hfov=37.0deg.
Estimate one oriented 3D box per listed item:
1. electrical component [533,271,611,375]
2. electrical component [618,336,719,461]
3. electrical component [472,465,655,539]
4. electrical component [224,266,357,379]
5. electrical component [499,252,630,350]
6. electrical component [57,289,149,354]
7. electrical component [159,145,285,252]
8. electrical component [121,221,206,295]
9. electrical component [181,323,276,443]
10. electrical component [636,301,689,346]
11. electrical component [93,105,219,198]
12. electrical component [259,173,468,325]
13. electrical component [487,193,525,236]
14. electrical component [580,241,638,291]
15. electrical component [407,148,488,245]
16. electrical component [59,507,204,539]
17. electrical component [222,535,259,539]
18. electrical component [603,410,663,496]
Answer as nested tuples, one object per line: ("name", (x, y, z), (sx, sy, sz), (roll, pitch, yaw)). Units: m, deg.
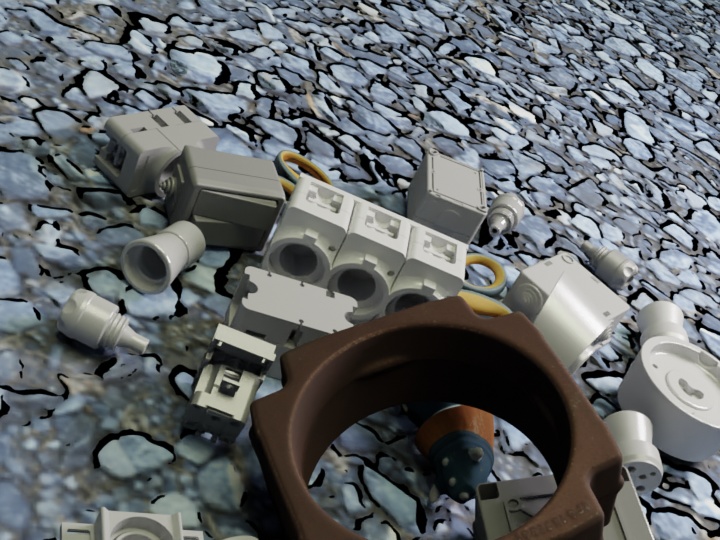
("electrical component", (0.160, 0.058, 0.896), (0.064, 0.099, 0.099), (44, 37, 12))
("electrical component", (0.276, 0.116, 0.932), (0.108, 0.060, 0.108), (19, 35, -14))
("electrical component", (0.136, 0.191, 0.706), (0.109, 0.056, 0.108), (-7, 40, -2))
("electrical component", (-0.053, 0.044, 0.803), (0.089, 0.055, 0.050), (17, 35, -15))
("electrical component", (0.189, 0.034, 0.992), (0.100, 0.048, 0.100), (43, 37, 22))
("electrical component", (-0.176, 0.040, 0.744), (0.061, 0.035, 0.035), (27, 34, -5))
("electrical component", (-0.118, -0.057, 0.887), (0.096, 0.061, 0.061), (8, 39, -27))
("electrical component", (-0.148, -0.013, 0.828), (0.044, 0.044, 0.065), (33, 29, 8))
("electrical component", (-0.090, 0.078, 0.722), (0.042, 0.081, 0.063), (23, 56, -7))
("electrical component", (0.290, 0.063, 1.027), (0.045, 0.045, 0.055), (22, 34, -8))
("electrical component", (-0.170, -0.100, 0.917), (0.056, 0.050, 0.089), (43, 37, 21))
("electrical component", (0.000, 0.000, 0.869), (0.150, 0.089, 0.061), (23, 34, -7))
("electrical component", (0.144, -0.053, 1.089), (0.035, 0.035, 0.061), (31, 36, 5))
("electrical component", (0.253, -0.008, 1.105), (0.061, 0.035, 0.035), (42, 36, 24))
("electrical component", (0.081, -0.067, 1.040), (0.062, 0.061, 0.096), (20, 34, -11))
("electrical component", (-0.117, 0.192, 0.556), (0.079, 0.063, 0.121), (10, 38, -24))
("electrical component", (-0.069, 0.186, 0.614), (0.066, 0.048, 0.055), (1, 49, -34))
("electrical component", (0.217, 0.148, 0.865), (0.045, 0.045, 0.055), (20, 35, -12))
